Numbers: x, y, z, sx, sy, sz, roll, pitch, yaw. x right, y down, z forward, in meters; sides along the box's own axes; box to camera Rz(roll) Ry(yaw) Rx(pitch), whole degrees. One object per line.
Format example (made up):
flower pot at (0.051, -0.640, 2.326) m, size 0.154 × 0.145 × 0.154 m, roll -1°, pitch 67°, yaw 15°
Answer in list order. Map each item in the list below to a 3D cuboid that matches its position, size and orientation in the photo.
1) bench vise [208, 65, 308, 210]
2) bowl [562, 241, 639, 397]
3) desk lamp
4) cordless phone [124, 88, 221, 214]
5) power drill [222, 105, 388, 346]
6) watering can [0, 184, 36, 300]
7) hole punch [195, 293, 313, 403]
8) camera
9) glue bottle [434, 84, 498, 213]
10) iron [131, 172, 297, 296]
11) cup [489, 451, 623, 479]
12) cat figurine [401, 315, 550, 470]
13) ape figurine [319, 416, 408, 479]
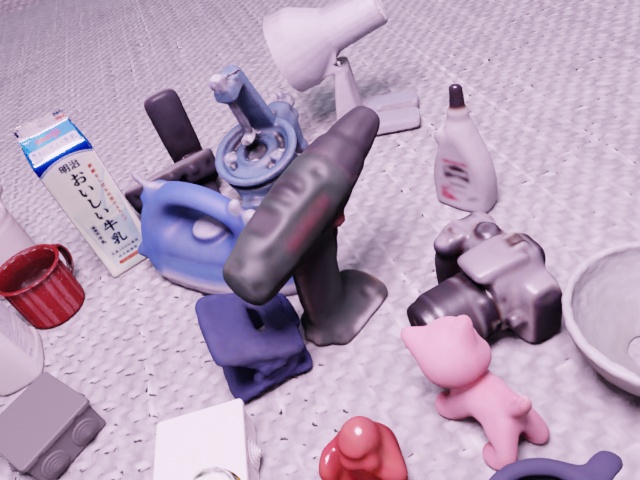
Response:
bench vise at (-0.096, -0.161, 0.808) m, size 0.121 × 0.220 × 0.207 m, roll -13°, pitch 41°, yaw 8°
bowl at (0.301, 0.081, 0.504) m, size 0.167 × 0.075 × 0.167 m, roll -11°, pitch 42°, yaw 10°
desk lamp at (0.038, -0.269, 0.879) m, size 0.203 × 0.214 × 0.118 m, roll -9°, pitch 42°, yaw 12°
cordless phone at (-0.237, -0.124, 0.848) m, size 0.148 × 0.185 × 0.093 m, roll -33°, pitch 43°, yaw -15°
power drill at (0.006, 0.002, 0.600) m, size 0.075 × 0.209 × 0.230 m, roll 19°, pitch 54°, yaw 36°
watering can at (-0.492, -0.017, 0.822) m, size 0.101 × 0.194 × 0.172 m, roll -31°, pitch 42°, yaw -13°
hole punch at (-0.071, 0.098, 0.615) m, size 0.101 × 0.091 × 0.108 m, roll -27°, pitch 41°, yaw -8°
camera at (0.150, 0.046, 0.580) m, size 0.137 × 0.101 × 0.142 m, roll -27°, pitch 42°, yaw -9°
glue bottle at (0.169, -0.110, 0.687) m, size 0.077 × 0.173 × 0.037 m, roll 18°, pitch 53°, yaw 35°
iron at (-0.130, -0.016, 0.723) m, size 0.257 × 0.142 × 0.119 m, roll 12°, pitch 50°, yaw 31°
cup at (0.169, 0.206, 0.403) m, size 0.118 × 0.095 × 0.091 m, roll -37°, pitch 44°, yaw -19°
cat figurine at (0.132, 0.117, 0.496) m, size 0.067 × 0.118 × 0.127 m, roll -35°, pitch 43°, yaw -17°
ape figurine at (0.036, 0.181, 0.483) m, size 0.077 × 0.092 × 0.076 m, roll 15°, pitch 52°, yaw 33°
